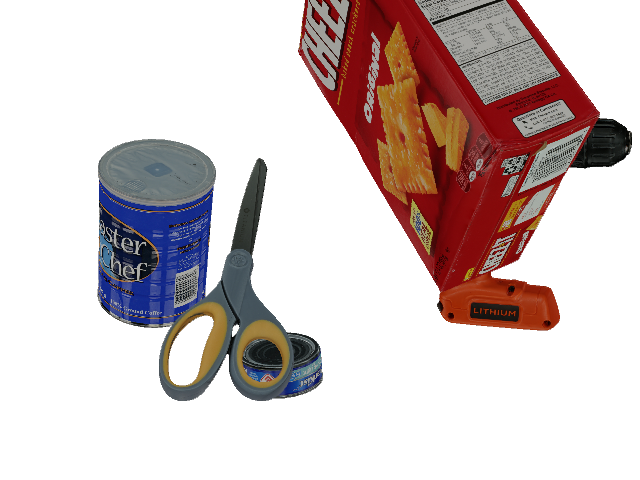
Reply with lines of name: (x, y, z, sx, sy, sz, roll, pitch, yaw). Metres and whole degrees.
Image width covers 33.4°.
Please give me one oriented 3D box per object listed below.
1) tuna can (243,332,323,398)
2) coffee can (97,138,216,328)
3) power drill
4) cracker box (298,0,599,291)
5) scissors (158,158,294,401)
tuna can: (-0.041, 0.125, 1.075, 0.086, 0.034, 0.086, -3, 20, 1)
coffee can: (-0.151, -0.007, 0.971, 0.102, 0.140, 0.103, 6, 35, -4)
power drill: (0.172, -0.019, 0.925, 0.185, 0.188, 0.057, 3, 13, 20)
cracker box: (0.064, -0.099, 0.661, 0.072, 0.214, 0.164, -22, -24, -18)
scissors: (-0.041, 0.029, 0.731, 0.096, 0.201, 0.016, 20, -34, 11)
